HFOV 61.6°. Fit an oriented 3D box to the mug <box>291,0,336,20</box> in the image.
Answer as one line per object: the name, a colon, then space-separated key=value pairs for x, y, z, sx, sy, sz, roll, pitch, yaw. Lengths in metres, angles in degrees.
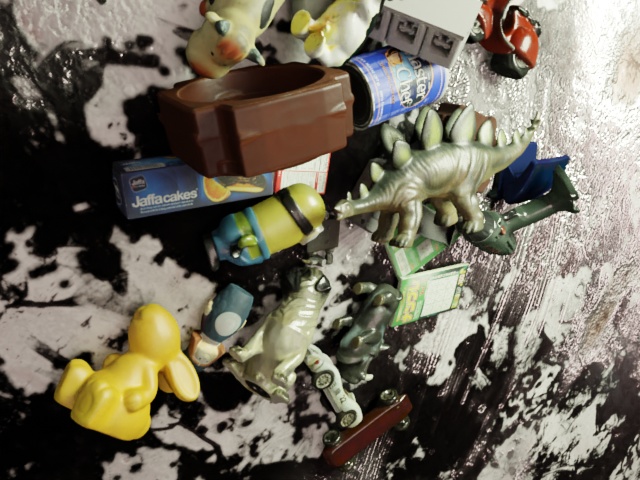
mug: x=0.009 y=-0.332 z=0.712 sx=0.109 sy=0.081 sz=0.107 roll=-7 pitch=125 yaw=-40

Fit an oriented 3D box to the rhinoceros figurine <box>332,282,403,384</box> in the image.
rhinoceros figurine: x=0.081 y=0.164 z=0.961 sx=0.112 sy=0.073 sz=0.190 roll=20 pitch=95 yaw=-48

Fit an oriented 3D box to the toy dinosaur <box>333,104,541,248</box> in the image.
toy dinosaur: x=0.201 y=-0.109 z=0.836 sx=0.471 sy=0.105 sz=0.198 roll=-17 pitch=109 yaw=-34

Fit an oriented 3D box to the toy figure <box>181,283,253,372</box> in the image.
toy figure: x=-0.159 y=0.137 z=0.800 sx=0.064 sy=0.058 sz=0.154 roll=33 pitch=91 yaw=1

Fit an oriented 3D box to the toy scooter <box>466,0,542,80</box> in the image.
toy scooter: x=0.313 y=-0.362 z=0.896 sx=0.183 sy=0.075 sz=0.135 roll=24 pitch=94 yaw=-33

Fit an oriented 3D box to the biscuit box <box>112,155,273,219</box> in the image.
biscuit box: x=-0.163 y=-0.079 z=0.705 sx=0.203 sy=0.059 sz=0.062 roll=-13 pitch=115 yaw=-28

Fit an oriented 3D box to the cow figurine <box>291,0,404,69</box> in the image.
cow figurine: x=0.049 y=-0.288 z=0.669 sx=0.167 sy=0.068 sz=0.098 roll=-44 pitch=153 yaw=16

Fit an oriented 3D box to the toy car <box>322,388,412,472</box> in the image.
toy car: x=0.092 y=0.369 z=1.057 sx=0.202 sy=0.053 sz=0.089 roll=-33 pitch=113 yaw=-14

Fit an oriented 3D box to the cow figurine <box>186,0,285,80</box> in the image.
cow figurine: x=-0.087 y=-0.273 z=0.636 sx=0.085 sy=0.127 sz=0.195 roll=38 pitch=84 yaw=-34

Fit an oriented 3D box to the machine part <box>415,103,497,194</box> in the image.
machine part: x=0.236 y=-0.148 z=0.934 sx=0.179 sy=0.056 sz=0.179 roll=-9 pitch=109 yaw=-27

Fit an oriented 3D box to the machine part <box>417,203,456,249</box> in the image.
machine part: x=0.180 y=-0.036 z=0.944 sx=0.139 sy=0.039 sz=0.084 roll=28 pitch=78 yaw=-21

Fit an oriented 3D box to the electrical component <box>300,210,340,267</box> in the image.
electrical component: x=-0.001 y=-0.004 z=0.851 sx=0.078 sy=0.045 sz=0.102 roll=-2 pitch=110 yaw=-31

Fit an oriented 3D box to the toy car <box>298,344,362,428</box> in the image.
toy car: x=0.018 y=0.258 z=0.950 sx=0.056 sy=0.074 sz=0.201 roll=-34 pitch=124 yaw=-13

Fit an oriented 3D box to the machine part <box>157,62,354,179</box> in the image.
machine part: x=-0.076 y=-0.149 z=0.645 sx=0.201 sy=0.201 sz=0.087 roll=-20 pitch=121 yaw=-26

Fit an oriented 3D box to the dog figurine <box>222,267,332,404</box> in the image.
dog figurine: x=-0.051 y=0.149 z=0.861 sx=0.121 sy=0.172 sz=0.190 roll=35 pitch=57 yaw=1

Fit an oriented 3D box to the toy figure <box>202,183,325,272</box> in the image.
toy figure: x=-0.077 y=-0.017 z=0.760 sx=0.180 sy=0.082 sz=0.089 roll=-19 pitch=143 yaw=-8

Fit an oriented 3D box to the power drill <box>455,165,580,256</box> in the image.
power drill: x=0.365 y=-0.048 z=0.990 sx=0.207 sy=0.086 sz=0.231 roll=-35 pitch=148 yaw=14

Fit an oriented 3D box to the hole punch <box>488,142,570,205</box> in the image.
hole punch: x=0.410 y=-0.124 z=1.047 sx=0.142 sy=0.092 sz=0.115 roll=-14 pitch=119 yaw=-32

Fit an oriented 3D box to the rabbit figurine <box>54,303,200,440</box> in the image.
rabbit figurine: x=-0.241 y=0.176 z=0.727 sx=0.162 sy=0.122 sz=0.173 roll=35 pitch=69 yaw=-31
